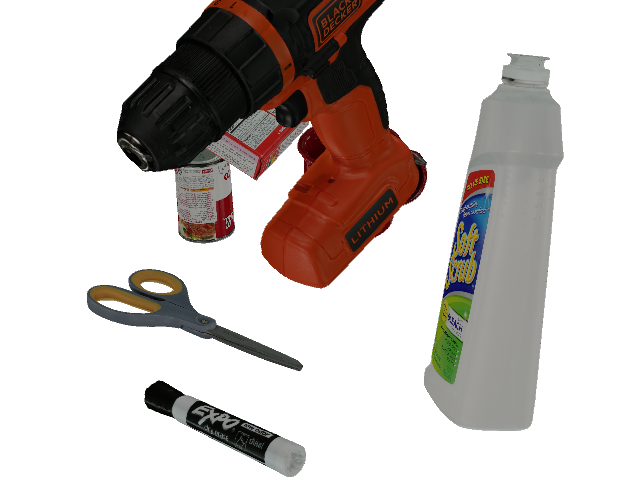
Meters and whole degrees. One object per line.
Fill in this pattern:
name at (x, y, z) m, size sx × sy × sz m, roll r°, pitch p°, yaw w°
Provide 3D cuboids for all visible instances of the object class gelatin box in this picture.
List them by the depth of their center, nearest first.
gelatin box at (-0.061, -0.095, 0.785) m, size 0.089 × 0.073 × 0.030 m, roll 32°, pitch -38°, yaw 10°

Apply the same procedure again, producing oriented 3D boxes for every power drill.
power drill at (-0.013, -0.058, 0.553) m, size 0.057 × 0.184 × 0.187 m, roll 31°, pitch -25°, yaw 29°

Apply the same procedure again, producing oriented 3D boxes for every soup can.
soup can at (-0.138, -0.057, 1.256) m, size 0.068 × 0.102 × 0.068 m, roll -2°, pitch 28°, yaw 1°

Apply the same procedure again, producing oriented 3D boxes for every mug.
mug at (0.038, -0.054, 0.965) m, size 0.117 × 0.081 × 0.093 m, roll -6°, pitch 35°, yaw -7°

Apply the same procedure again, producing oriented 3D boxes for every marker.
marker at (-0.060, 0.108, 0.627) m, size 0.121 × 0.020 × 0.020 m, roll 17°, pitch 10°, yaw 37°

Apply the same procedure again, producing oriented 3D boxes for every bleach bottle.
bleach bottle at (0.124, -0.002, 0.738) m, size 0.068 × 0.251 × 0.102 m, roll 3°, pitch 13°, yaw -9°

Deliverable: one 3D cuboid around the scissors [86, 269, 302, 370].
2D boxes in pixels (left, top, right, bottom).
scissors at (-0.100, 0.063, 0.914) m, size 0.202 × 0.016 × 0.096 m, roll 13°, pitch 26°, yaw 10°
